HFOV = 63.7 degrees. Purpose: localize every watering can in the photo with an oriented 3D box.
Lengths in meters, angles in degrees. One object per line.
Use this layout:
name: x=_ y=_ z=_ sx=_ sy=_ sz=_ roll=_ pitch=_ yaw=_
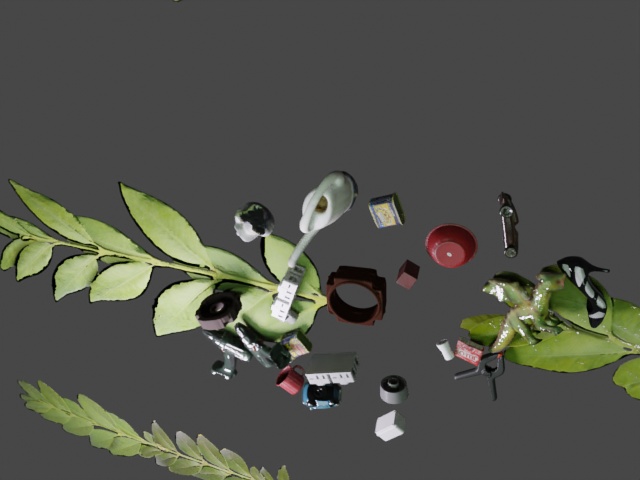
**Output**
watering can: x=0.005 y=-0.079 z=1.572 sx=0.105 sy=0.228 sz=0.340 roll=36 pitch=129 yaw=16

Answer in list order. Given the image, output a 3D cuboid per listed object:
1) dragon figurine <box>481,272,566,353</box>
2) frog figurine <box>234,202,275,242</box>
dragon figurine: x=0.621 y=0.218 z=1.640 sx=0.243 sy=0.124 sz=0.403 roll=53 pitch=135 yaw=4
frog figurine: x=-0.224 y=-0.056 z=1.750 sx=0.137 sy=0.124 sz=0.157 roll=19 pitch=162 yaw=-4
